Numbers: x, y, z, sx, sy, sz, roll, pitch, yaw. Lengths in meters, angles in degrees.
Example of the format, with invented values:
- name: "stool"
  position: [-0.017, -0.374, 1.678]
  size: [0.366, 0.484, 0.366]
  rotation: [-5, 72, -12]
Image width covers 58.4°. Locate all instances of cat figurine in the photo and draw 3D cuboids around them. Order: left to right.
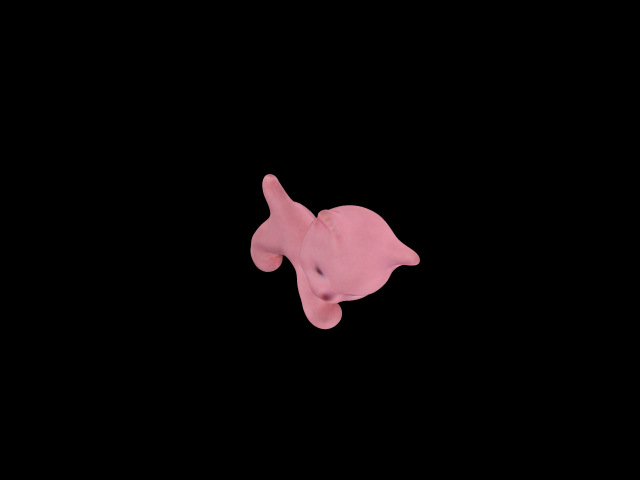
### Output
- name: "cat figurine"
  position: [0.004, 0.001, 0.400]
  size: [0.067, 0.118, 0.127]
  rotation: [-39, 65, -22]
